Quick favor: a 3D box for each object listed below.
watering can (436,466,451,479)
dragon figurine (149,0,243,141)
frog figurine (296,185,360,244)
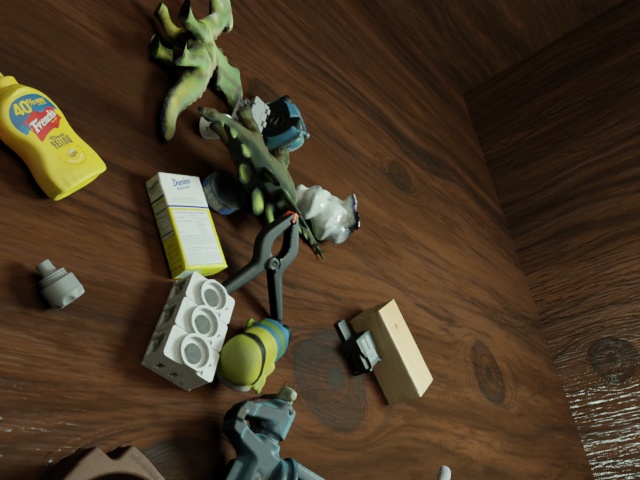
[{"bbox_3d":[0.188,0.572,0.952,0.221,0.103,0.356,41,38,-30],"label":"watering can"},{"bbox_3d":[-0.235,-0.357,1.084,0.241,0.121,0.416,24,62,-55],"label":"dragon figurine"},{"bbox_3d":[0.004,-0.061,1.216,0.159,0.120,0.140,9,61,-11],"label":"frog figurine"}]
